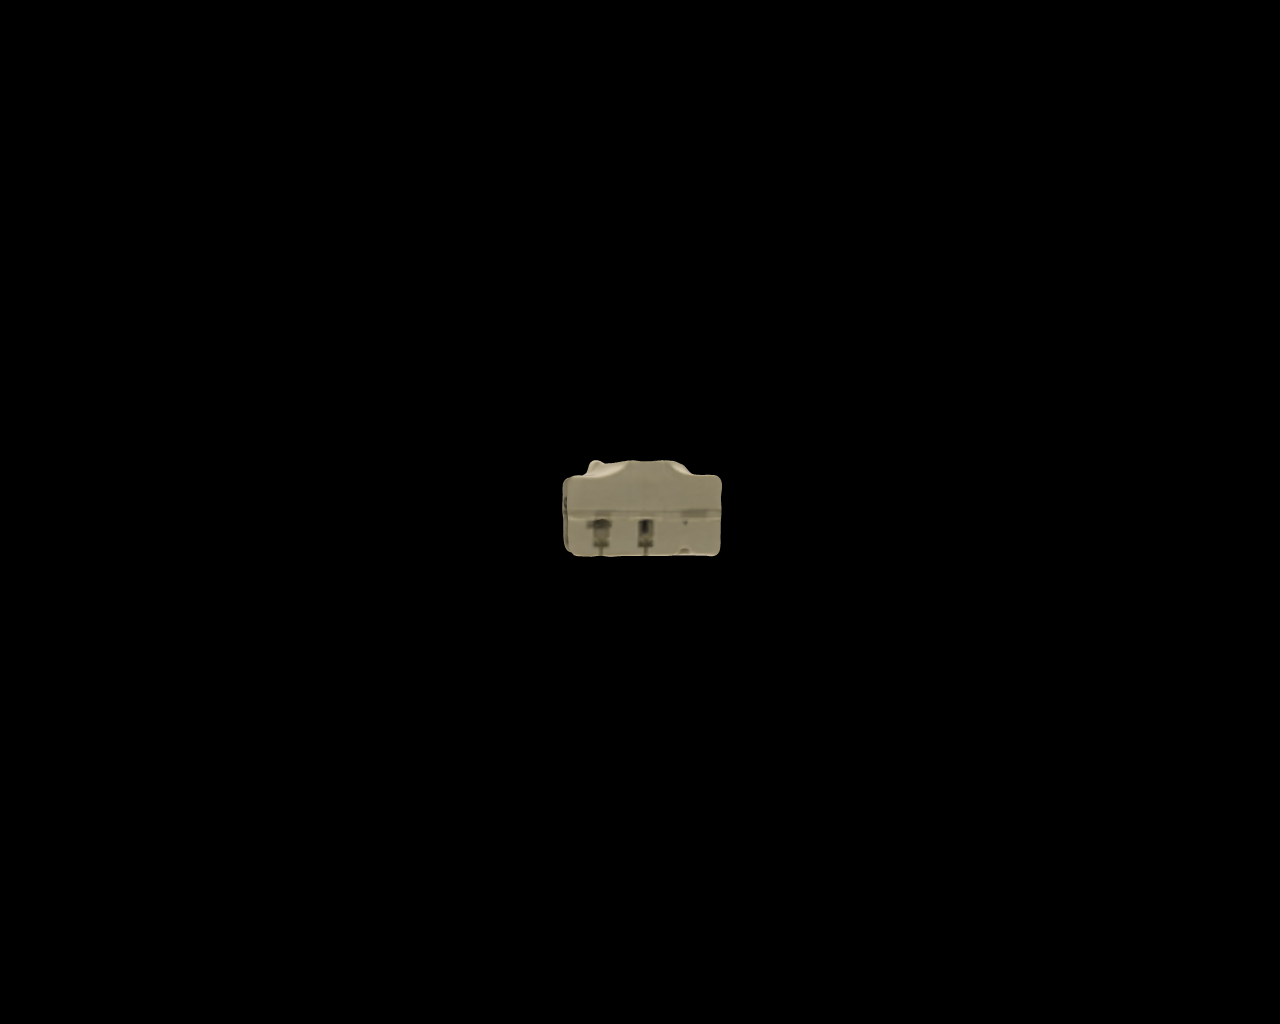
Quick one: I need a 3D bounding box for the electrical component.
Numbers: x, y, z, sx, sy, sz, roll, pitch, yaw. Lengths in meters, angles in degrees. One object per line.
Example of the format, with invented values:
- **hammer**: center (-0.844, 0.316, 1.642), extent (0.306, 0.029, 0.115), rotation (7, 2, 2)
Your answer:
- **electrical component**: center (0.001, -0.003, 0.650), extent (0.089, 0.055, 0.050), rotation (0, 0, -9)
